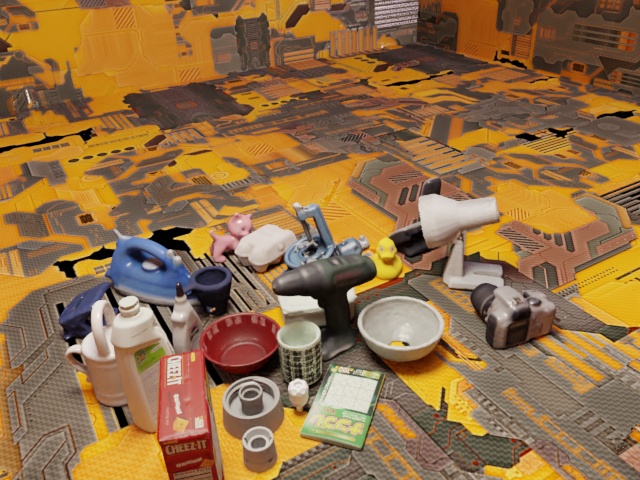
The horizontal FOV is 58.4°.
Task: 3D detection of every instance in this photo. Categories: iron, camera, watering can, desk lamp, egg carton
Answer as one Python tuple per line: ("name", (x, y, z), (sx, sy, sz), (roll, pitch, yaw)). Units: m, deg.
("iron", (-0.376, 0.059, 1.315), (0.257, 0.141, 0.119), (13, 34, 24))
("camera", (0.385, 0.134, 1.173), (0.143, 0.101, 0.136), (-13, 32, -17))
("watering can", (-0.367, 0.193, 1.032), (0.173, 0.194, 0.100), (-17, 33, -23))
("desk lamp", (0.321, -0.002, 1.300), (0.203, 0.214, 0.118), (4, 31, 11))
("egg carton", (-0.132, 0.019, 1.439), (0.107, 0.069, 0.151), (20, 37, 34))

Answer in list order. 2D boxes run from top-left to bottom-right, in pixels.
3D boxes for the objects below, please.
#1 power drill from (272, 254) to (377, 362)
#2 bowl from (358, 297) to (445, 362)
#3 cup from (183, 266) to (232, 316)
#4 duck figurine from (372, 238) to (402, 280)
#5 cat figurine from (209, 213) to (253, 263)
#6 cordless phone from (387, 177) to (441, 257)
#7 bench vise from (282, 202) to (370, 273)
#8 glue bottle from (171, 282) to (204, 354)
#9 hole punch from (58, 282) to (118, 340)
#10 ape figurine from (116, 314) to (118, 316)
("power drill", (0.012, 0.125, 1.108), (0.230, 0.209, 0.075), (-23, 36, -31))
("bowl", (0.158, 0.187, 1.125), (0.167, 0.075, 0.167), (-2, 30, 1))
("cup", (-0.243, 0.122, 1.245), (0.118, 0.095, 0.091), (-23, 36, -32))
("duck figurine", (0.159, 0.034, 1.375), (0.077, 0.086, 0.104), (-1, 30, 3))
("cat figurine", (-0.222, -0.018, 1.459), (0.128, 0.118, 0.067), (-17, 33, -23))
("cordless phone", (0.244, -0.065, 1.441), (0.148, 0.185, 0.093), (-21, 35, -28))
("bench vise", (0.005, 0.000, 1.312), (0.208, 0.220, 0.121), (-21, 35, -29))
("glue bottle", (-0.262, 0.156, 1.110), (0.037, 0.173, 0.078), (5, 31, 14))
("hole punch", (-0.499, 0.148, 1.221), (0.101, 0.091, 0.108), (-1, 30, 2))
("ape figurine", (-0.387, 0.187, 1.145), (0.076, 0.092, 0.078), (1, 30, 6))
